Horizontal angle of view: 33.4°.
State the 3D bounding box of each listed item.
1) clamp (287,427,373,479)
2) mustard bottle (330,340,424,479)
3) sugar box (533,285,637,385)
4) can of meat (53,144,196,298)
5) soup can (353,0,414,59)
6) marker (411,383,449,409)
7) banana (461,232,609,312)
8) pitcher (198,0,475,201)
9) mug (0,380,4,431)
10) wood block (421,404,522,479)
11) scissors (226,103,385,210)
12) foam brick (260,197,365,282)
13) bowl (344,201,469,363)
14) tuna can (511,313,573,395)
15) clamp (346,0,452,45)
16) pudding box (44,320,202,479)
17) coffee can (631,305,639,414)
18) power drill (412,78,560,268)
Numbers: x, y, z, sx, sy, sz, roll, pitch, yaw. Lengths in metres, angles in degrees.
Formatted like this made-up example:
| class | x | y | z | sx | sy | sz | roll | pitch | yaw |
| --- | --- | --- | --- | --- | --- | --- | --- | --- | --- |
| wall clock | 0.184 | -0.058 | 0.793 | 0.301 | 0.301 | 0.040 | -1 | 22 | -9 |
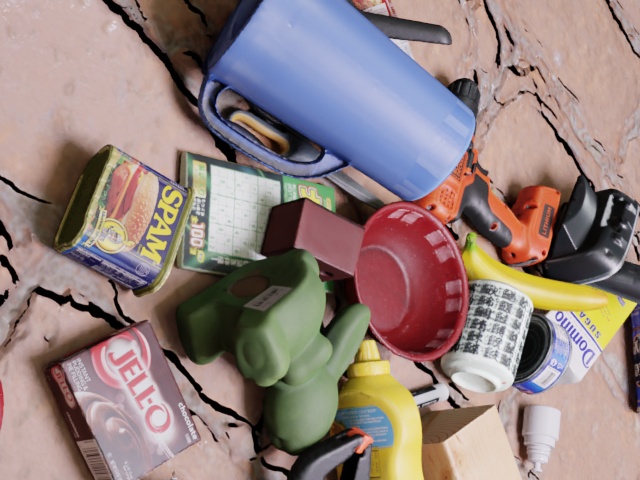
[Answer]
| class | x | y | z | sx | sy | sz | roll | pitch | yaw |
| --- | --- | --- | --- | --- | --- | --- | --- | --- | --- |
| clamp | -0.017 | 0.236 | 0.927 | 0.120 | 0.039 | 0.171 | 29 | 84 | -35 |
| mustard bottle | 0.052 | 0.189 | 0.988 | 0.058 | 0.096 | 0.191 | 2 | 78 | -42 |
| sugar box | 0.314 | 0.086 | 1.278 | 0.176 | 0.048 | 0.093 | -43 | 107 | -40 |
| can of meat | -0.161 | -0.017 | 0.880 | 0.083 | 0.058 | 0.102 | 31 | 60 | -29 |
| soup can | 0.052 | -0.211 | 1.107 | 0.068 | 0.069 | 0.102 | -28 | 99 | -42 |
| marker | 0.084 | 0.165 | 1.074 | 0.120 | 0.020 | 0.020 | -9 | 85 | -42 |
| banana | 0.225 | 0.047 | 1.184 | 0.197 | 0.070 | 0.037 | 22 | 68 | -21 |
| pitcher | 0.015 | -0.134 | 0.986 | 0.242 | 0.149 | 0.145 | 35 | 43 | -17 |
| mug | -0.275 | 0.128 | 0.731 | 0.081 | 0.093 | 0.117 | 15 | 101 | -44 |
| wood block | 0.151 | 0.279 | 1.058 | 0.090 | 0.090 | 0.206 | -23 | 95 | -42 |
| scissors | -0.006 | -0.096 | 1.053 | 0.201 | 0.016 | 0.096 | 19 | 64 | -32 |
| foam brick | -0.007 | 0.001 | 0.993 | 0.078 | 0.053 | 0.051 | 26 | 65 | -34 |
| bowl | 0.076 | 0.045 | 1.073 | 0.161 | 0.055 | 0.162 | 12 | 72 | -39 |
| tuna can | 0.232 | 0.124 | 1.170 | 0.033 | 0.086 | 0.086 | 30 | 61 | -30 |
| clamp | 0.016 | -0.211 | 1.049 | 0.210 | 0.164 | 0.036 | 49 | 7 | -13 |
| pudding box | -0.157 | 0.132 | 0.857 | 0.089 | 0.039 | 0.113 | -27 | 98 | -42 |
| coffee can | 0.447 | 0.146 | 1.341 | 0.102 | 0.103 | 0.140 | 12 | 72 | -39 |
| power drill | 0.188 | -0.068 | 1.200 | 0.187 | 0.057 | 0.184 | 32 | 64 | -28 |
